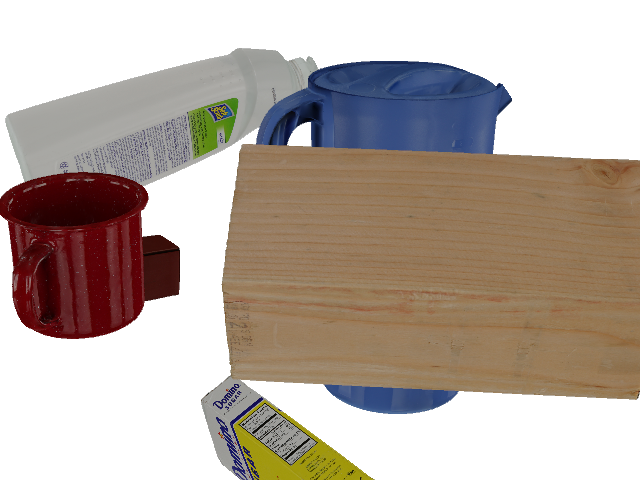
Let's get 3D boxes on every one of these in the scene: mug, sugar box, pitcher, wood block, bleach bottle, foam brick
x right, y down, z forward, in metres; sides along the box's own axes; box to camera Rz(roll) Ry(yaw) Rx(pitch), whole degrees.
[{"bbox_3d":[-0.158,0.015,0.676,0.093,0.081,0.117,7,25,12],"label":"mug"},{"bbox_3d":[-0.024,0.194,0.898,0.176,0.093,0.048,27,52,36],"label":"sugar box"},{"bbox_3d":[0.045,-0.002,0.763,0.149,0.243,0.144,8,21,19],"label":"pitcher"},{"bbox_3d":[0.059,0.016,0.538,0.206,0.091,0.090,2,-38,2],"label":"wood block"},{"bbox_3d":[-0.119,-0.094,0.866,0.250,0.068,0.102,-20,-29,-15],"label":"bleach bottle"},{"bbox_3d":[-0.187,0.030,1.084,0.078,0.051,0.053,-10,21,-27],"label":"foam brick"}]
